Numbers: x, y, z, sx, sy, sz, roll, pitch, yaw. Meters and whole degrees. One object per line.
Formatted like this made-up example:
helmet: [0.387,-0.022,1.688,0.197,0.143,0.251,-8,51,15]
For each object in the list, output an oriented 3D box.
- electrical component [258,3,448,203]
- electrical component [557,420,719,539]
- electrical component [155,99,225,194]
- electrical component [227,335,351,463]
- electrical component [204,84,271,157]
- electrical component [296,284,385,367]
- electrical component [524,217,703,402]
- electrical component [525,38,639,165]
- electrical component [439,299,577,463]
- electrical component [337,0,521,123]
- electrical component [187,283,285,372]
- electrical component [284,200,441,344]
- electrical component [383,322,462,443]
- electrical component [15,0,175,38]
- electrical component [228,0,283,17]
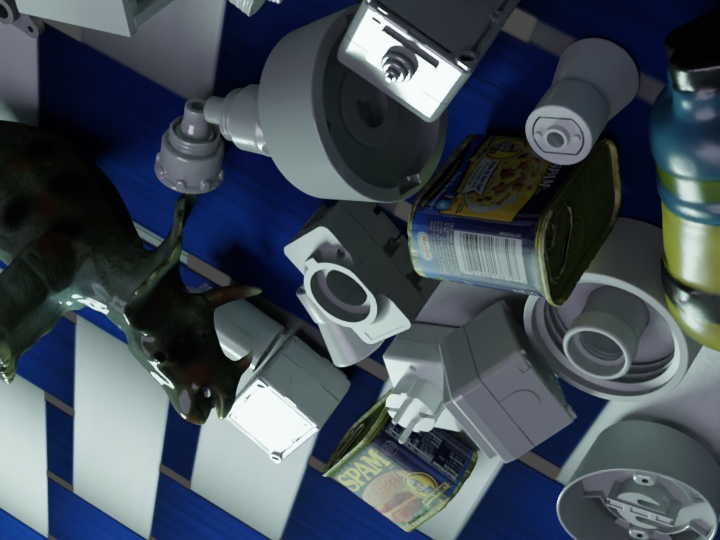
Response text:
electrical component: [-0.008,-0.090,0.600,0.060,0.108,0.108,-1,127,44]
electrical component: [0.189,0.150,0.714,0.099,0.064,0.099,20,137,20]
electrical component: [-0.113,-0.086,0.727,0.048,0.048,0.062,27,133,12]
electrical component: [-0.059,0.103,0.853,0.062,0.061,0.096,41,140,-3]
electrical component: [-0.070,-0.097,0.685,0.062,0.043,0.043,15,135,27]
electrical component: [-0.016,0.031,0.770,0.044,0.044,0.065,-17,112,44]
electrical component: [0.149,0.030,0.631,0.108,0.060,0.108,20,137,20]
electrical component: [0.111,-0.083,0.548,0.044,0.065,0.044,20,137,20]
electrical component: [0.088,0.069,0.690,0.061,0.096,0.061,-36,109,12]
electrical component: [0.034,-0.122,0.538,0.062,0.096,0.061,34,152,-3]
electrical component: [-0.104,0.039,0.839,0.081,0.043,0.043,35,140,4]
electrical component: [0.000,0.000,0.716,0.089,0.055,0.050,48,139,-13]
electrical component: [0.043,0.087,0.750,0.047,0.076,0.065,6,131,32]
electrical component: [-0.164,-0.222,0.619,0.089,0.061,0.150,17,136,23]
electrical component: [-0.075,-0.179,0.610,0.081,0.043,0.043,37,140,-1]
